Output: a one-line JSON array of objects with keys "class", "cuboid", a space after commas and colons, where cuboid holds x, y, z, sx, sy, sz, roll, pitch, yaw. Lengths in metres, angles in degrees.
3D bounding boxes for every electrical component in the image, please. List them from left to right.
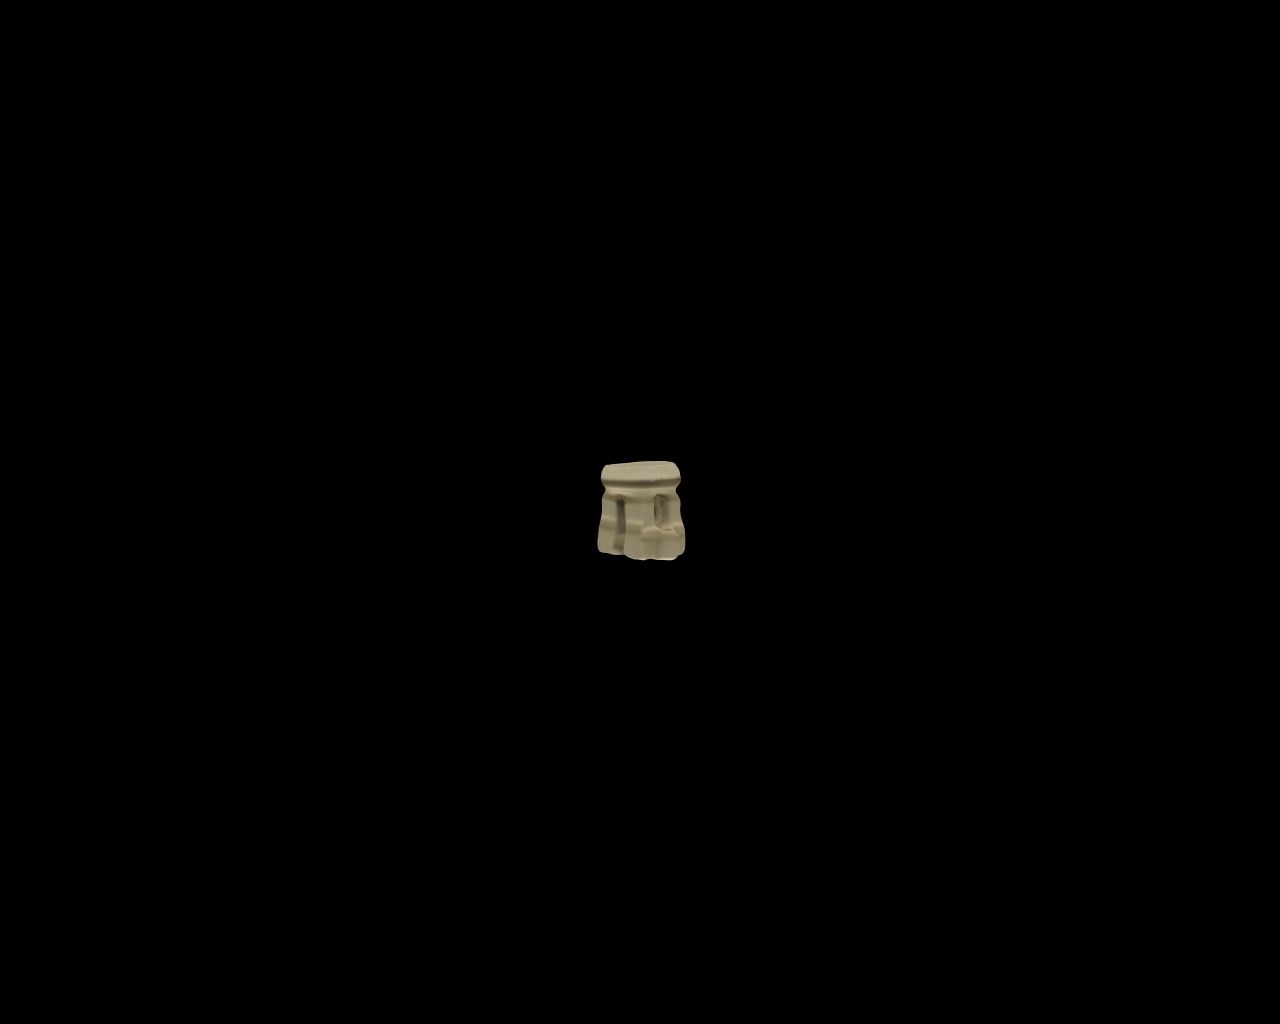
[{"class": "electrical component", "cuboid": [0.001, -0.003, 0.650, 0.048, 0.055, 0.066, -6, 9, -43]}]
